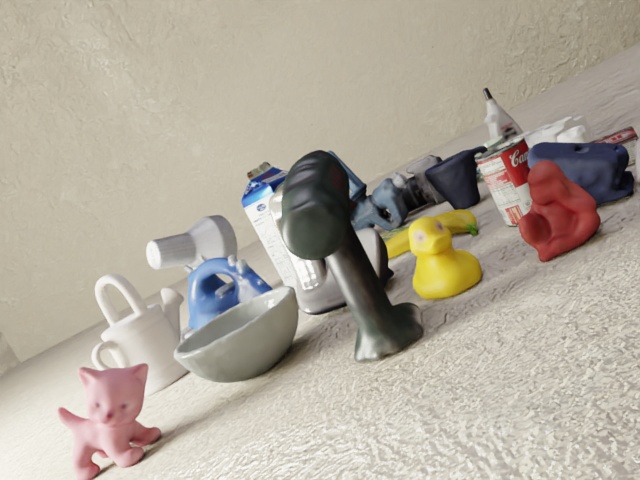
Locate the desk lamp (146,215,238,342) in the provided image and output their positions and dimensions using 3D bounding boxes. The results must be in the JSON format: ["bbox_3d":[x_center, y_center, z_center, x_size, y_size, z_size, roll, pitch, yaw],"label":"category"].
[{"bbox_3d":[-0.246,0.072,1.174,0.117,0.213,0.204,-20,10,47],"label":"desk lamp"}]

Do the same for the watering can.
[{"bbox_3d":[-0.288,0.138,0.913,0.100,0.194,0.173,-25,7,20],"label":"watering can"}]

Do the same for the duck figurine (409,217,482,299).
[{"bbox_3d":[0.130,0.014,0.652,0.077,0.086,0.104,-28,7,-5],"label":"duck figurine"}]

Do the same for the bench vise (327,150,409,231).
[{"bbox_3d":[0.080,-0.111,1.230,0.207,0.220,0.121,-27,7,10],"label":"bench vise"}]

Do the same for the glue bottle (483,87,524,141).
[{"bbox_3d":[0.405,-0.262,1.286,0.078,0.173,0.037,-30,7,-19],"label":"glue bottle"}]

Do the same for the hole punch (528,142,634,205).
[{"bbox_3d":[0.311,-0.088,0.683,0.101,0.091,0.109,-23,8,33],"label":"hole punch"}]

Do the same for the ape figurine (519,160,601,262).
[{"bbox_3d":[0.237,-0.036,0.578,0.076,0.092,0.077,-32,8,-34],"label":"ape figurine"}]

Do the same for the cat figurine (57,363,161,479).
[{"bbox_3d":[-0.239,0.191,0.638,0.127,0.118,0.067,-25,7,20],"label":"cat figurine"}]

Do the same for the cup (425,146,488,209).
[{"bbox_3d":[0.260,-0.108,1.031,0.117,0.095,0.091,-27,7,6],"label":"cup"}]

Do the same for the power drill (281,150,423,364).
[{"bbox_3d":[0.025,0.008,0.584,0.075,0.208,0.230,-26,7,10],"label":"power drill"}]

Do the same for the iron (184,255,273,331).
[{"bbox_3d":[-0.157,0.086,1.013,0.119,0.141,0.257,-33,9,-40],"label":"iron"}]

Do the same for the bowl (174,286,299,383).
[{"bbox_3d":[-0.090,0.128,0.714,0.167,0.075,0.167,-27,7,4],"label":"bowl"}]

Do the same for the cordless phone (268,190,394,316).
[{"bbox_3d":[0.007,0.003,0.800,0.147,0.185,0.094,-24,8,30],"label":"cordless phone"}]

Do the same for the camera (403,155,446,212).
[{"bbox_3d":[0.222,-0.124,1.279,0.136,0.101,0.143,-26,7,18],"label":"camera"}]

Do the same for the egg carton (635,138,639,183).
[{"bbox_3d":[0.380,-0.095,0.553,0.150,0.069,0.107,-31,7,-27],"label":"egg carton"}]
